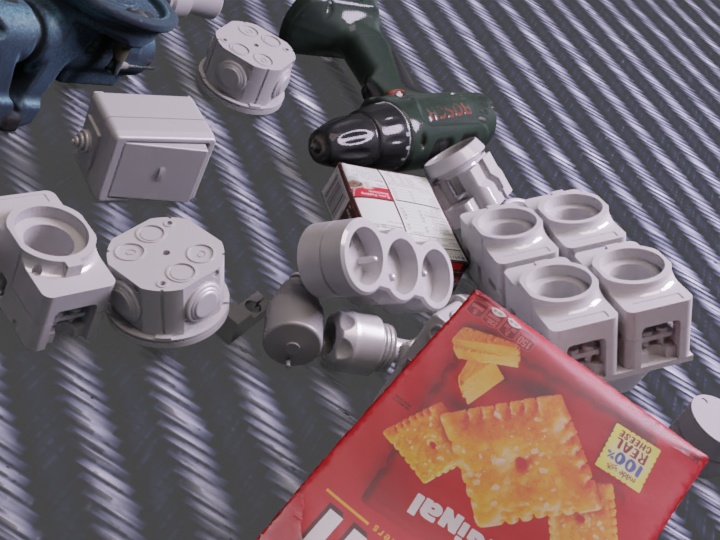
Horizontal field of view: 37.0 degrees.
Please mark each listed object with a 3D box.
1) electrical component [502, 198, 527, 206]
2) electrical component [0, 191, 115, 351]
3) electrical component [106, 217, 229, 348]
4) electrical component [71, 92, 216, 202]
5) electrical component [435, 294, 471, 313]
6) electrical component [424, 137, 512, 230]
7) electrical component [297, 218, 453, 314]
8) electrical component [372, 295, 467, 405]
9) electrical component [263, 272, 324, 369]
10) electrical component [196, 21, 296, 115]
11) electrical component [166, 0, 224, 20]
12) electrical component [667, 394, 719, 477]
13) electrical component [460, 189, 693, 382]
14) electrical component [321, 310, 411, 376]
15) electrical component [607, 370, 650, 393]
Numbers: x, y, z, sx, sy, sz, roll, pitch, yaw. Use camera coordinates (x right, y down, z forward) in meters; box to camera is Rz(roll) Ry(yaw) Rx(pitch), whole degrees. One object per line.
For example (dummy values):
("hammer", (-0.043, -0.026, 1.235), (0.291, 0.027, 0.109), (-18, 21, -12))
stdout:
("electrical component", (0.135, -0.029, 0.925), (0.055, 0.047, 0.055), (18, 37, -14))
("electrical component", (-0.198, -0.004, 0.670), (0.050, 0.055, 0.089), (-13, 53, -43))
("electrical component", (-0.125, 0.008, 0.694), (0.080, 0.051, 0.080), (4, 40, -3))
("electrical component", (-0.163, -0.088, 0.790), (0.096, 0.061, 0.061), (-4, 47, -36))
("electrical component", (0.086, 0.065, 0.782), (0.079, 0.044, 0.077), (27, 36, -3))
("electrical component", (0.091, -0.078, 0.929), (0.057, 0.058, 0.078), (59, 37, -10))
("electrical component", (0.000, 0.000, 0.765), (0.138, 0.074, 0.052), (15, 74, -52))
("electrical component", (0.067, 0.079, 0.708), (0.100, 0.099, 0.048), (39, 24, 14))
("electrical component", (-0.045, 0.030, 0.741), (0.040, 0.040, 0.078), (18, 37, -14))
("electrical component", (-0.100, -0.178, 0.950), (0.080, 0.051, 0.080), (18, 37, -14))
("electrical component", (-0.163, -0.260, 1.014), (0.055, 0.045, 0.045), (-8, 49, -38))
("electrical component", (0.314, 0.128, 0.829), (0.138, 0.073, 0.052), (18, 37, -14))
("electrical component", (0.154, 0.005, 0.802), (0.105, 0.060, 0.186), (-13, 30, -10))
("electrical component", (0.007, 0.052, 0.746), (0.062, 0.043, 0.043), (12, 39, -23))
("electrical component", (0.197, 0.051, 0.875), (0.099, 0.064, 0.099), (31, 31, -21))
